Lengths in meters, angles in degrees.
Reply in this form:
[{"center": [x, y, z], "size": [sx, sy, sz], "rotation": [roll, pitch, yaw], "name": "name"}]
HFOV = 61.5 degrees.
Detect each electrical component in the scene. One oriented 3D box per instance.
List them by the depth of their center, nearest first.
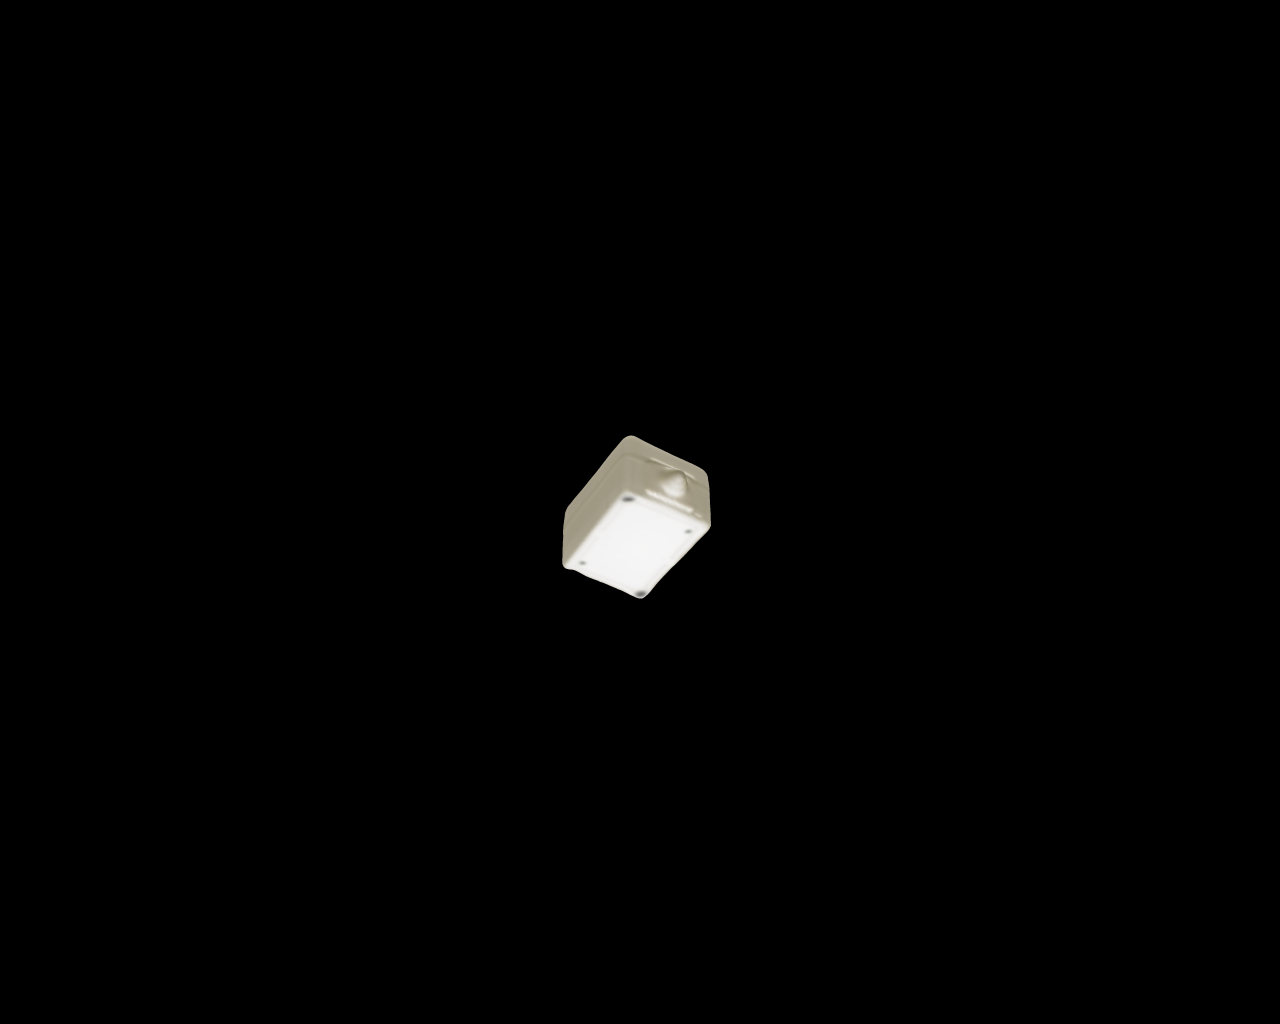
[{"center": [0.001, -0.003, 0.650], "size": [0.062, 0.061, 0.096], "rotation": [24, -50, -22], "name": "electrical component"}]
